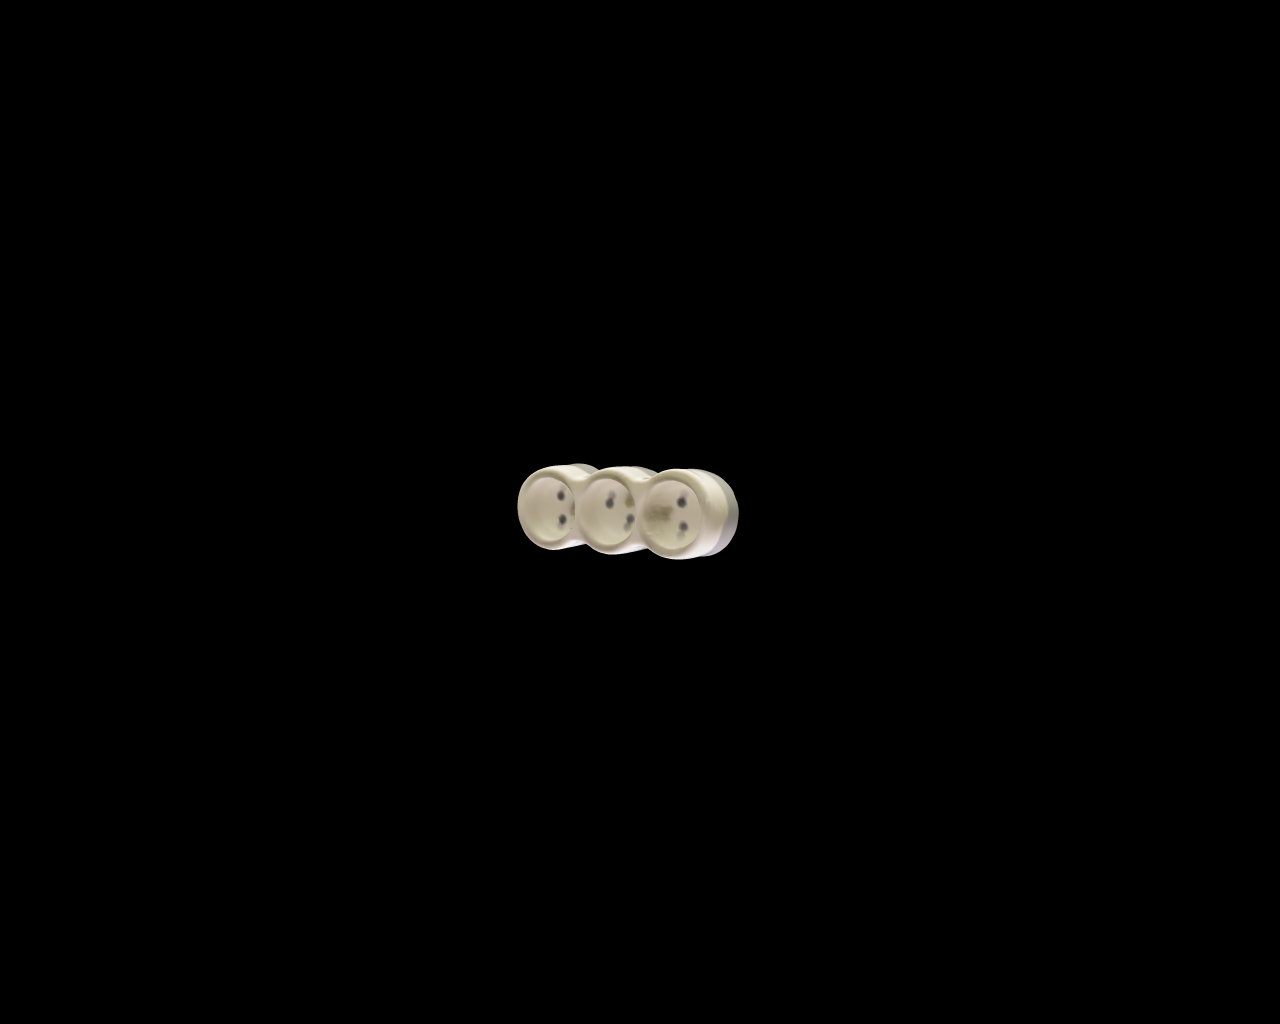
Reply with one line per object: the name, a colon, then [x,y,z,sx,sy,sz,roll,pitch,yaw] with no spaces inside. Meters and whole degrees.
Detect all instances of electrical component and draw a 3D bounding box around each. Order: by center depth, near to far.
electrical component: [0.001,-0.003,0.650,0.138,0.052,0.074,4,7,33]
